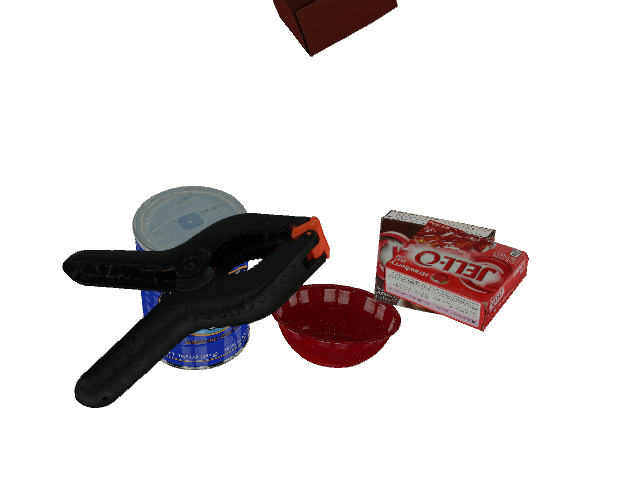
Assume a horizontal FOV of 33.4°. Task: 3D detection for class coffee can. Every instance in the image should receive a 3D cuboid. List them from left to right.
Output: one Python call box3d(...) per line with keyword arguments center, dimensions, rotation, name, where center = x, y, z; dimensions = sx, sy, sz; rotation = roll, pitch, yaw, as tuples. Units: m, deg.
box3d(center=(-0.117, 0.035, 0.990), dimensions=(0.103, 0.140, 0.103), rotation=(1, 40, -1), name="coffee can")

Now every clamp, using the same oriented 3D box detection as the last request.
box3d(center=(-0.077, 0.035, 0.637), dimensions=(0.171, 0.120, 0.039), rotation=(-16, -39, 9), name="clamp")

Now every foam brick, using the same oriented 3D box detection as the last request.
box3d(center=(0.008, -0.182, 0.769), dimensions=(0.078, 0.053, 0.051), rotation=(-31, -34, -4), name="foam brick")

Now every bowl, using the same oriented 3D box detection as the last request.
box3d(center=(0.017, 0.112, 1.321), dimensions=(0.162, 0.055, 0.162), rotation=(5, 23, -2), name="bowl")

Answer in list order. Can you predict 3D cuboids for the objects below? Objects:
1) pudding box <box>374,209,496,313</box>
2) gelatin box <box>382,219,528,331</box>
box3d(center=(0.113, 0.024, 1.064), dimensions=(0.114, 0.090, 0.039), rotation=(10, 22, 18), name="pudding box")
box3d(center=(0.104, 0.024, 0.822), dimensions=(0.089, 0.030, 0.073), rotation=(21, 42, 28), name="gelatin box")
